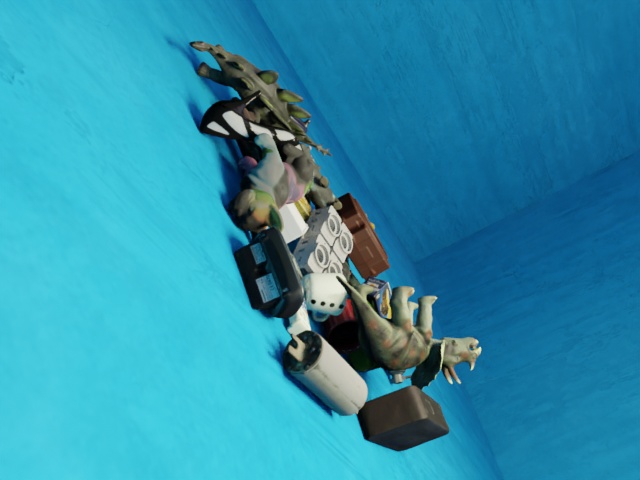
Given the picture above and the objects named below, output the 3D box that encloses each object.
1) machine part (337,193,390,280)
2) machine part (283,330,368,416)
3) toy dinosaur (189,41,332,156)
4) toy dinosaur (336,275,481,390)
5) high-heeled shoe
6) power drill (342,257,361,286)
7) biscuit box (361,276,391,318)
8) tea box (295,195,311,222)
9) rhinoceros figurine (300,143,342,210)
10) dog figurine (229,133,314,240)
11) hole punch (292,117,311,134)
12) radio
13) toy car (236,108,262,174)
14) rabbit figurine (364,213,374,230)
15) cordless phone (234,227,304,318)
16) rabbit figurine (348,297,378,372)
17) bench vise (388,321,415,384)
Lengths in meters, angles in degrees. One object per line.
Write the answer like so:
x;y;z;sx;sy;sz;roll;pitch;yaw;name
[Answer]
0.102;-0.011;1.424;0.200;0.087;0.202;57;7;-28;machine part
0.012;0.224;0.896;0.243;0.079;0.079;50;17;-40;machine part
-0.128;-0.324;1.265;0.199;0.105;0.471;32;2;35;toy dinosaur
0.155;0.196;1.069;0.404;0.131;0.192;17;65;-40;toy dinosaur
-0.127;-0.187;1.093;0.248;0.145;0.086;55;-9;-35;high-heeled shoe
0.077;0.122;1.410;0.207;0.086;0.232;48;15;-24;power drill
0.154;0.191;1.363;0.063;0.059;0.202;15;-44;42;biscuit box
-0.072;-0.106;1.290;0.098;0.068;0.170;57;14;-22;tea box
-0.013;-0.140;1.274;0.190;0.073;0.112;59;14;-20;rhinoceros figurine
-0.087;-0.080;1.028;0.191;0.108;0.219;20;48;-37;dog figurine
-0.106;-0.296;1.441;0.115;0.142;0.092;45;14;-13;hole punch
0.180;0.375;1.121;0.229;0.131;0.073;44;23;-54;radio
-0.146;-0.205;1.159;0.089;0.053;0.202;-15;74;-39;toy car
0.073;-0.034;1.601;0.122;0.162;0.173;-122;-167;-54;rabbit figurine
-0.060;0.070;0.936;0.146;0.089;0.184;67;9;22;cordless phone
0.117;0.209;1.252;0.159;0.121;0.170;48;20;-70;rabbit figurine
0.230;0.304;1.526;0.240;0.129;0.224;36;30;-54;bench vise
